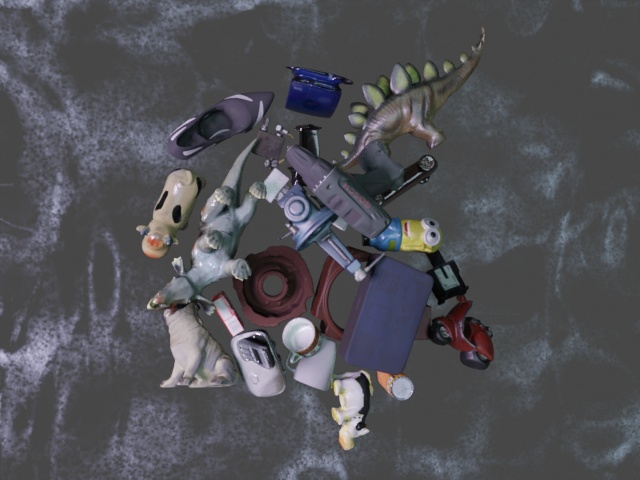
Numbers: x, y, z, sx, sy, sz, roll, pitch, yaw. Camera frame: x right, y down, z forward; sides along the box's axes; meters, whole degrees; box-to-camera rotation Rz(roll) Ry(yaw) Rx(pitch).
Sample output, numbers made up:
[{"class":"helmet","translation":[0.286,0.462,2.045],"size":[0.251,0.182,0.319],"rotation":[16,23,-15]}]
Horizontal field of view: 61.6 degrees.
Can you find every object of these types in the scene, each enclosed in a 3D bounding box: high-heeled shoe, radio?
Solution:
[{"class":"high-heeled shoe","translation":[-0.197,-0.243,1.086],"size":[0.249,0.145,0.086],"rotation":[-36,98,-4]},{"class":"radio","translation":[0.136,0.153,1.105],"size":[0.131,0.073,0.229],"rotation":[19,91,-9]}]

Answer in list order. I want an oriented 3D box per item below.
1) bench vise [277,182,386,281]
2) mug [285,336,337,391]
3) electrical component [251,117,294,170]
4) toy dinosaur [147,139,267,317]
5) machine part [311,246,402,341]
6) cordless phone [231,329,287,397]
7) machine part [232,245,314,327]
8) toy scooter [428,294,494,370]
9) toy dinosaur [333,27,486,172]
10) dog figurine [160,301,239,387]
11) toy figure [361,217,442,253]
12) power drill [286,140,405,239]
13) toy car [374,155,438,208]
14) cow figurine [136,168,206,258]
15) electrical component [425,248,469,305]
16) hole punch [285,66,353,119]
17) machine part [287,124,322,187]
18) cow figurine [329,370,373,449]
[{"class":"bench vise","translation":[0.006,-0.011,1.075],"size":[0.129,0.223,0.240],"rotation":[-42,83,-8]},{"class":"mug","translation":[-0.015,0.260,1.175],"size":[0.110,0.080,0.107],"rotation":[22,78,5]},{"class":"electrical component","translation":[-0.103,-0.204,1.152],"size":[0.078,0.045,0.102],"rotation":[25,89,-10]},{"class":"toy dinosaur","translation":[-0.209,-0.010,1.091],"size":[0.131,0.192,0.405],"rotation":[34,52,-25]},{"class":"machine part","translation":[0.094,0.127,1.176],"size":[0.201,0.087,0.201],"rotation":[18,90,-8]},{"class":"cordless phone","translation":[-0.110,0.259,1.098],"size":[0.089,0.184,0.146],"rotation":[-21,95,-20]},{"class":"machine part","translation":[-0.101,0.098,1.161],"size":[0.179,0.056,0.179],"rotation":[0,91,-9]},{"class":"toy scooter","translation":[0.332,0.201,1.219],"size":[0.184,0.075,0.135],"rotation":[35,63,-19]},{"class":"toy dinosaur","translation":[0.193,-0.280,1.163],"size":[0.471,0.105,0.198],"rotation":[-33,97,-5]},{"class":"dog figurine","translation":[-0.247,0.211,1.134],"size":[0.172,0.121,0.190],"rotation":[22,61,-48]},{"class":"toy figure","translation":[0.180,-0.011,1.186],"size":[0.180,0.089,0.082],"rotation":[-1,88,0]},{"class":"power drill","translation":[0.065,-0.123,1.026],"size":[0.232,0.207,0.086],"rotation":[47,127,3]},{"class":"toy car","translation":[0.170,-0.119,1.174],"size":[0.202,0.089,0.053],"rotation":[-34,81,-4]},{"class":"cow figurine","translation":[-0.301,-0.053,1.089],"size":[0.085,0.127,0.195],"rotation":[24,87,-6]},{"class":"electrical component","translation":[0.274,0.078,1.215],"size":[0.075,0.047,0.119],"rotation":[-25,66,-9]},{"class":"hole punch","translation":[-0.013,-0.311,1.131],"size":[0.142,0.116,0.092],"rotation":[14,99,-8]},{"class":"machine part","translation":[-0.029,-0.181,1.159],"size":[0.084,0.039,0.138],"rotation":[6,86,-35]},{"class":"cow figurine","translation":[0.076,0.376,1.195],"size":[0.098,0.068,0.167],"rotation":[-8,95,-14]}]
